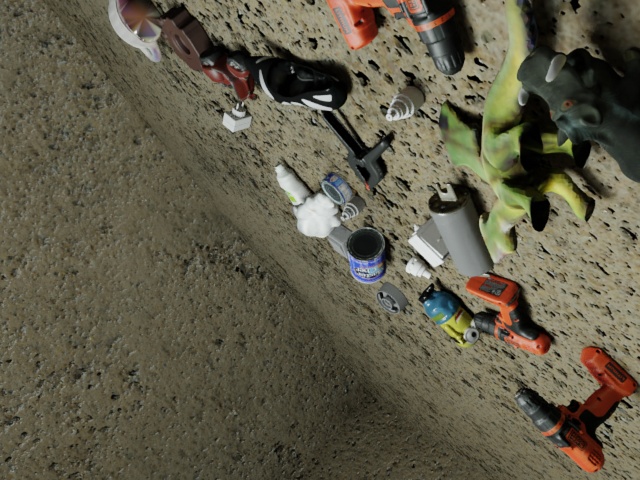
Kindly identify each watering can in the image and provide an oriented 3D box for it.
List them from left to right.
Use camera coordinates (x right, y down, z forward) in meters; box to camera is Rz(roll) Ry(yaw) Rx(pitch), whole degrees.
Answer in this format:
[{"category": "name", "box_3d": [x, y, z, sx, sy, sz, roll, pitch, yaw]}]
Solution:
[{"category": "watering can", "box_3d": [-0.565, -0.667, 1.477, 0.342, 0.105, 0.225, 55, 162, -26]}]

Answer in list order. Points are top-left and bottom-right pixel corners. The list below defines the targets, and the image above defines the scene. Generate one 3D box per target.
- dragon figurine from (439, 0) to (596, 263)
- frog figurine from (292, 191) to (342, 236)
[{"category": "dragon figurine", "box_3d": [0.233, -0.133, 0.706, 0.245, 0.123, 0.403, 34, 149, 60]}, {"category": "frog figurine", "box_3d": [0.004, -0.072, 1.434, 0.137, 0.124, 0.158, 18, 166, -25]}]
